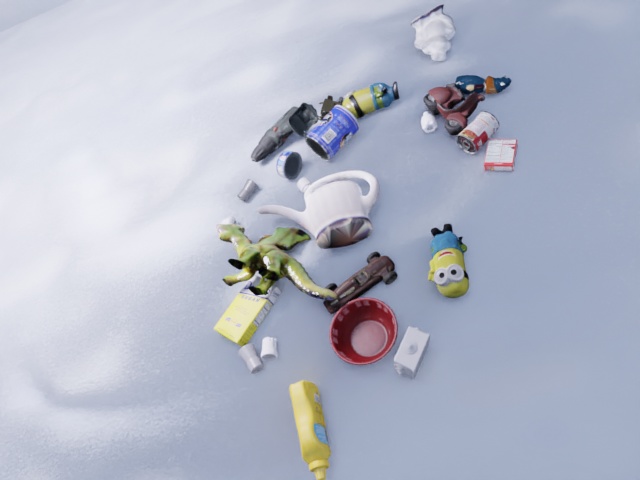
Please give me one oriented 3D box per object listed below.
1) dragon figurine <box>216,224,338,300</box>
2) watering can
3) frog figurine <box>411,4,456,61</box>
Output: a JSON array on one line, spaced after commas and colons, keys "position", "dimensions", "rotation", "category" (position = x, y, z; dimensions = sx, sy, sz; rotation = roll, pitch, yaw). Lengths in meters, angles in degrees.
[{"position": [-0.108, 0.035, 1.353], "dimensions": [0.411, 0.119, 0.248], "rotation": [14, 42, 18], "category": "dragon figurine"}, {"position": [0.004, -0.070, 1.393], "dimensions": [0.347, 0.102, 0.229], "rotation": [-20, 53, 7], "category": "watering can"}, {"position": [0.374, -0.647, 1.654], "dimensions": [0.137, 0.122, 0.160], "rotation": [-23, 88, -2], "category": "frog figurine"}]
